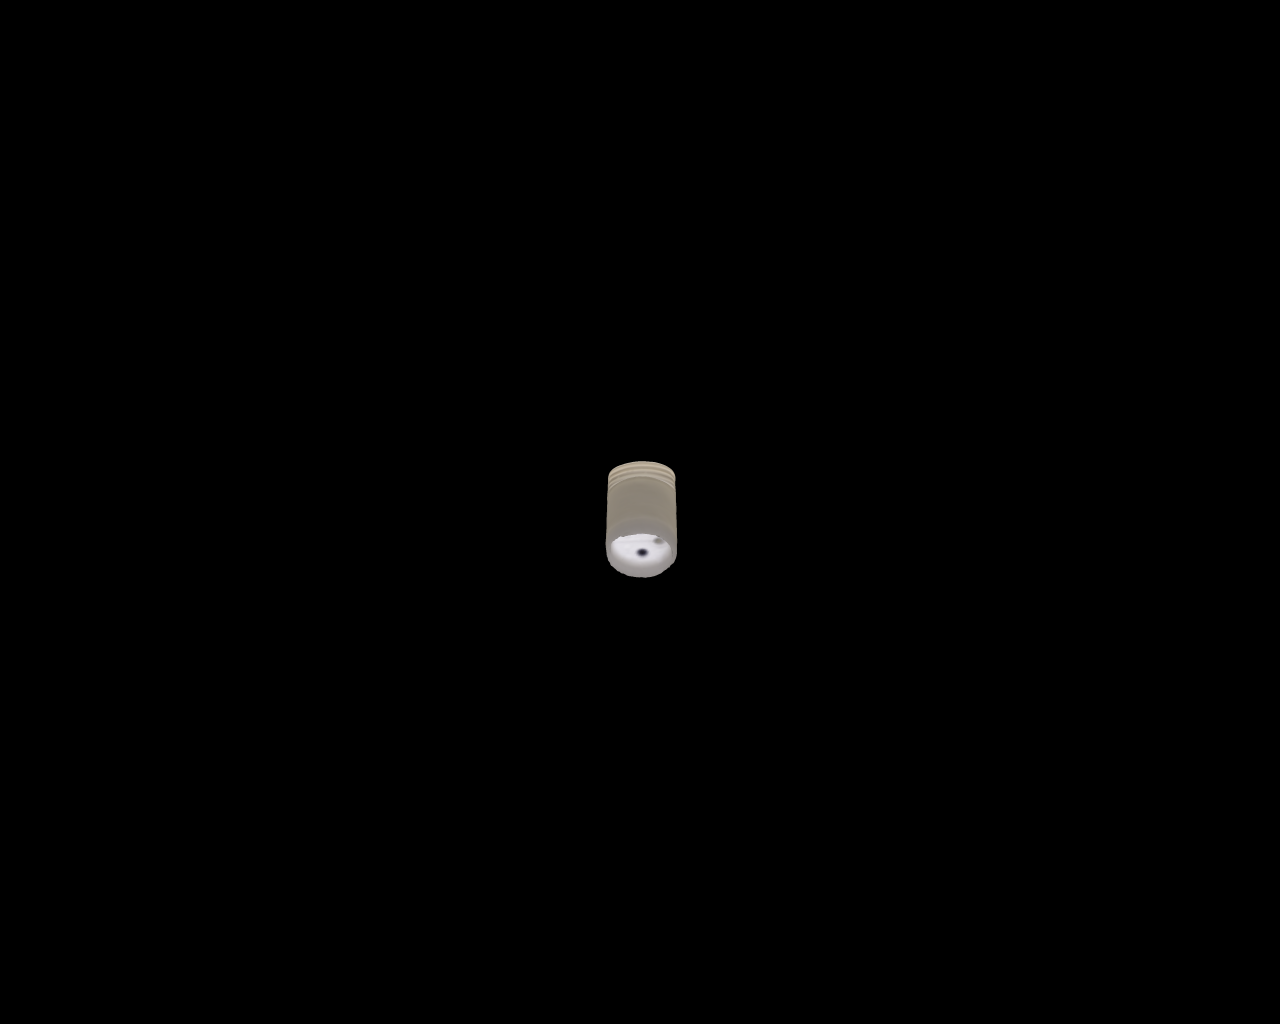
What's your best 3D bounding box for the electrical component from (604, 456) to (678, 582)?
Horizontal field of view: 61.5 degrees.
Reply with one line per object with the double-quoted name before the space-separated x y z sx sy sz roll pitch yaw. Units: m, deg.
"electrical component" 0.001 -0.003 0.650 0.043 0.081 0.043 0 -43 0
